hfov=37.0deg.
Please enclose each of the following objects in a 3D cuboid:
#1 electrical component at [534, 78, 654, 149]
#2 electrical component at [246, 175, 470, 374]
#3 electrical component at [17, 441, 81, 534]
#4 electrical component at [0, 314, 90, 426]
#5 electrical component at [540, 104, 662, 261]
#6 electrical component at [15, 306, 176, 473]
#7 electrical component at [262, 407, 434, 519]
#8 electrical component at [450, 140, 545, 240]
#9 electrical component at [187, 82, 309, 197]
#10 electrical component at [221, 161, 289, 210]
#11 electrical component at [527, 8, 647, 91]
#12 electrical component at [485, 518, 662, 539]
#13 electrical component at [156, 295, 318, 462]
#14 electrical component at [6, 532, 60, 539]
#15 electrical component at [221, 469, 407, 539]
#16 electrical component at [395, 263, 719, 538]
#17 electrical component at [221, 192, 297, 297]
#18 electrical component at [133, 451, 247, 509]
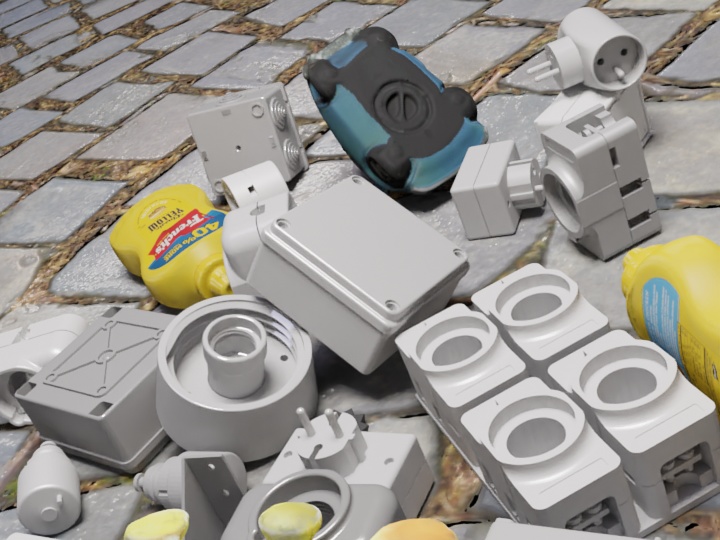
[{"bbox_3d":[0.178,-0.107,0.836,0.061,0.061,0.096,4,39,38],"label":"electrical component"},{"bbox_3d":[0.000,0.000,0.721,0.109,0.056,0.109,37,38,15],"label":"electrical component"},{"bbox_3d":[-0.209,0.142,0.721,0.040,0.040,0.078,-25,30,-3],"label":"electrical component"},{"bbox_3d":[-0.255,0.080,0.839,0.095,0.053,0.059,-16,30,11],"label":"electrical component"},{"bbox_3d":[0.162,-0.058,0.740,0.056,0.089,0.050,-28,30,-8],"label":"electrical component"},{"bbox_3d":[-0.171,0.082,0.775,0.109,0.056,0.108,6,41,40],"label":"electrical component"},{"bbox_3d":[-0.013,0.107,0.609,0.083,0.075,0.047,-2,36,32],"label":"electrical component"},{"bbox_3d":[0.118,-0.064,0.823,0.077,0.047,0.065,-7,34,26],"label":"electrical component"},{"bbox_3d":[-0.107,-0.122,1.020,0.100,0.099,0.048,-10,20,21],"label":"electrical component"},{"bbox_3d":[-0.091,-0.066,0.964,0.047,0.055,0.055,-26,30,-13],"label":"electrical component"},{"bbox_3d":[0.167,-0.162,0.821,0.079,0.044,0.077,-22,30,1],"label":"electrical component"},{"bbox_3d":[0.087,0.156,0.475,0.096,0.061,0.061,-1,37,33],"label":"electrical component"},{"bbox_3d":[-0.081,0.063,0.700,0.108,0.060,0.108,2,45,-2],"label":"electrical component"},{"bbox_3d":[-0.181,0.200,0.600,0.100,0.048,0.099,-1,36,33],"label":"electrical component"},{"bbox_3d":[-0.022,0.146,0.569,0.095,0.059,0.053,-6,34,27],"label":"electrical component"},{"bbox_3d":[0.104,0.071,0.602,0.105,0.060,0.186,-28,30,-8],"label":"electrical component"},{"bbox_3d":[-0.064,-0.002,0.799,0.059,0.095,0.053,-19,30,8],"label":"electrical component"},{"bbox_3d":[-0.107,0.133,0.667,0.078,0.040,0.040,-5,35,29],"label":"electrical component"}]
